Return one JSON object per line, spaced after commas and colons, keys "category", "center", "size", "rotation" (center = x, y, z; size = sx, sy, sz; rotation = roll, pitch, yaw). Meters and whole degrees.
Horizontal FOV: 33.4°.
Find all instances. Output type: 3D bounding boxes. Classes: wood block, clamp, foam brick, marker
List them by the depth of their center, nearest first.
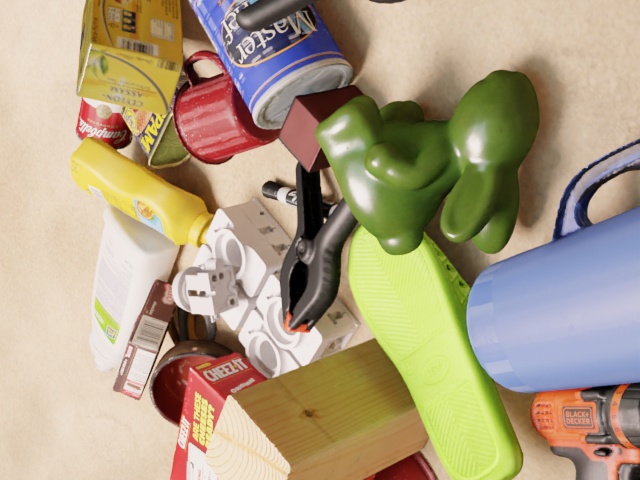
{"category": "clamp", "center": [0.033, -0.258, 0.907], "size": [0.210, 0.036, 0.164], "rotation": [3, 78, 26]}
{"category": "wood block", "center": [0.011, 0.167, 0.971], "size": [0.091, 0.205, 0.090], "rotation": [45, 131, 30]}
{"category": "foam brick", "center": [0.010, -0.103, 0.983], "size": [0.051, 0.078, 0.053], "rotation": [48, 134, 25]}
{"category": "clamp", "center": [-0.007, 0.001, 1.020], "size": [0.120, 0.039, 0.171], "rotation": [43, 115, 57]}
{"category": "marker", "center": [-0.016, -0.039, 1.076], "size": [0.121, 0.020, 0.020], "rotation": [21, 117, 42]}

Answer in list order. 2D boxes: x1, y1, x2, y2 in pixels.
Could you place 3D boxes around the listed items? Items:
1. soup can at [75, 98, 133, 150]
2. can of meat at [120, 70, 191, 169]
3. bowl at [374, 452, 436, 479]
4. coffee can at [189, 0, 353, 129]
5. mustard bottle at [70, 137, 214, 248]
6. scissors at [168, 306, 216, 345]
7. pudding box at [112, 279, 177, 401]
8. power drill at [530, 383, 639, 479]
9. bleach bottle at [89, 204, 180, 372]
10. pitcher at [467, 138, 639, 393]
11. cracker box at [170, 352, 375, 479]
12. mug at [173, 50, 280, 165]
{"category": "soup can", "center": [-0.245, -0.165, 1.247], "size": [0.069, 0.068, 0.102], "rotation": [42, 130, 31]}
{"category": "can of meat", "center": [-0.173, -0.144, 1.186], "size": [0.084, 0.057, 0.102], "rotation": [56, 135, 23]}
{"category": "bowl", "center": [0.050, 0.270, 1.075], "size": [0.162, 0.055, 0.162], "rotation": [18, 115, 43]}
{"category": "coffee can", "center": [-0.047, -0.190, 0.998], "size": [0.103, 0.102, 0.140], "rotation": [-44, 69, 45]}
{"category": "mustard bottle", "center": [-0.188, -0.044, 1.204], "size": [0.192, 0.058, 0.096], "rotation": [30, 162, 16]}
{"category": "scissors", "center": [-0.146, 0.156, 1.282], "size": [0.096, 0.016, 0.202], "rotation": [-7, 97, 48]}
{"category": "pudding box", "center": [-0.199, 0.114, 1.236], "size": [0.039, 0.113, 0.090], "rotation": [21, 128, -4]}
{"category": "power drill", "center": [0.240, 0.200, 0.811], "size": [0.185, 0.057, 0.187], "rotation": [-15, 77, 61]}
{"category": "bleach bottle", "center": [-0.247, 0.070, 1.332], "size": [0.103, 0.067, 0.251], "rotation": [50, 136, 26]}
{"category": "pitcher", "center": [0.220, 0.032, 0.766], "size": [0.145, 0.149, 0.243], "rotation": [37, 148, -22]}
{"category": "cracker box", "center": [-0.055, 0.241, 1.081], "size": [0.214, 0.071, 0.164], "rotation": [37, 128, 34]}
{"category": "mug", "center": [-0.093, -0.138, 1.069], "size": [0.082, 0.093, 0.117], "rotation": [-11, 115, 44]}
